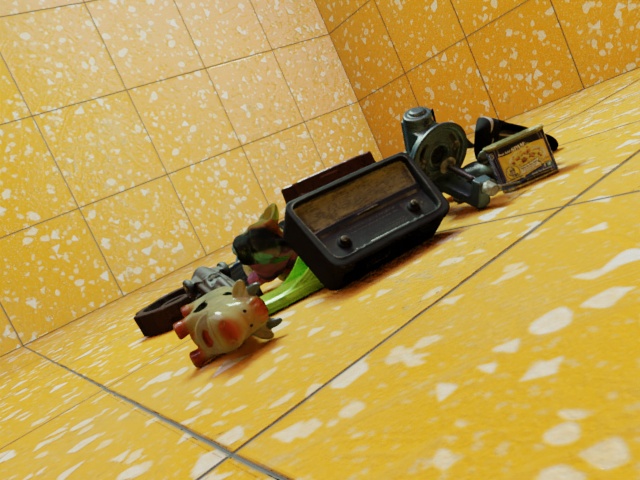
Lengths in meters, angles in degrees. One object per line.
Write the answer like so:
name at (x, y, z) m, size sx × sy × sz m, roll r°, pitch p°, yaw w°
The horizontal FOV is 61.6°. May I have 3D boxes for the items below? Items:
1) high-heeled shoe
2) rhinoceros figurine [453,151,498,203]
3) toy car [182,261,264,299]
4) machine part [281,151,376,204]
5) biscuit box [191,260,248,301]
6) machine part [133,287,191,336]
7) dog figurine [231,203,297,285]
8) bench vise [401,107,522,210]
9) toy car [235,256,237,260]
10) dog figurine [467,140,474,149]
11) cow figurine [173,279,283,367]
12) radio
high-heeled shoe at (0.394, -0.198, 1.075) m, size 0.145 × 0.086 × 0.248 m, roll 6°, pitch 7°, yaw 26°
rhinoceros figurine at (0.328, -0.131, 1.013) m, size 0.190 × 0.073 × 0.112 m, roll -25°, pitch -8°, yaw 36°
toy car at (-0.174, 0.088, 0.952) m, size 0.089 × 0.053 × 0.202 m, roll -25°, pitch 26°, yaw -27°
machine part at (0.026, -0.106, 1.125) m, size 0.201 × 0.087 × 0.201 m, roll -24°, pitch 6°, yaw 0°
biscuit box at (-0.199, 0.094, 1.133) m, size 0.059 × 0.062 × 0.203 m, roll -24°, pitch 6°, yaw 19°
machine part at (-0.306, 0.145, 1.151) m, size 0.179 × 0.056 × 0.179 m, roll -24°, pitch 8°, yaw 3°
dog figurine at (-0.072, 0.004, 0.962) m, size 0.191 × 0.108 × 0.219 m, roll -18°, pitch -12°, yaw -24°
bench vise at (0.215, -0.111, 0.936) m, size 0.129 × 0.223 × 0.241 m, roll -21°, pitch 36°, yaw -23°
toy car at (-0.156, 0.023, 1.371) m, size 0.162 × 0.102 × 0.109 m, roll -20°, pitch 6°, yaw 17°
dog figurine at (0.217, -0.138, 1.104) m, size 0.190 × 0.121 × 0.172 m, roll -62°, pitch -16°, yaw 9°
cow figurine at (-0.123, 0.105, 0.710) m, size 0.127 × 0.085 × 0.195 m, roll -32°, pitch 7°, yaw -7°
radio at (0.071, -0.030, 0.801) m, size 0.230 × 0.131 × 0.073 m, roll -27°, pitch -25°, yaw -23°
